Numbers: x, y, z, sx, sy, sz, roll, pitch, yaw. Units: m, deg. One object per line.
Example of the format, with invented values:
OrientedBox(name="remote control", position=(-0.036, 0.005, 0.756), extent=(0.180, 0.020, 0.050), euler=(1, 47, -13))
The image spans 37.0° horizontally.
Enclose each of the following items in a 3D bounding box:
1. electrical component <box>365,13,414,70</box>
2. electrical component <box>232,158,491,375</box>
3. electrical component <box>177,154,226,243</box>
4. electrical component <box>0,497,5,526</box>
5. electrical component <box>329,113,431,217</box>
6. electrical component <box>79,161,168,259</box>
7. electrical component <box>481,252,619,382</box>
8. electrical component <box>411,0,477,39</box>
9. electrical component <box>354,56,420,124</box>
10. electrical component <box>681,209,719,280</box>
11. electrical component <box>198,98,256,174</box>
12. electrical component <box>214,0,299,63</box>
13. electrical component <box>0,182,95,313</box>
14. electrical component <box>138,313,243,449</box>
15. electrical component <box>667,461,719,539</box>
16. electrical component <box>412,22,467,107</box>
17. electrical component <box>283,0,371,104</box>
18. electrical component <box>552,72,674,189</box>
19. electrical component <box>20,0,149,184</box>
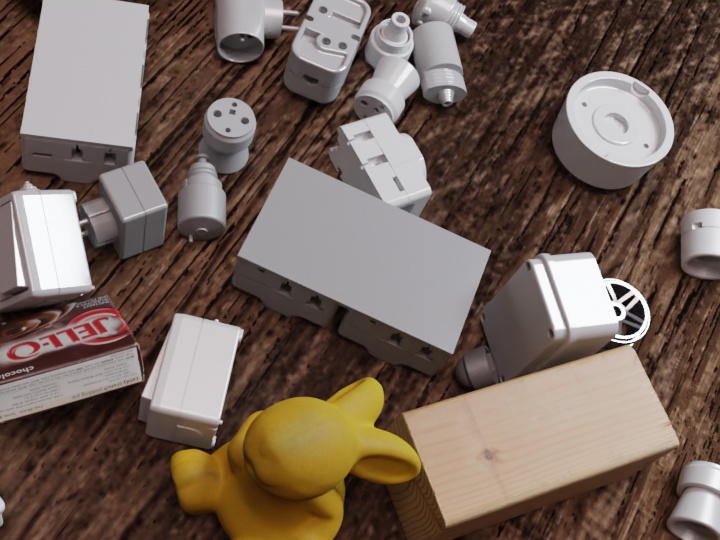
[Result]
OrientedBox(name="electrical component", position=(0.030, -0.217, 1.019), extent=(0.043, 0.062, 0.043), euler=(6, 62, -12))
OrientedBox(name="electrical component", position=(0.000, 0.000, 0.895), extent=(0.186, 0.060, 0.105), euler=(25, 59, -1))
OrientedBox(name="electrical component", position=(-0.133, -0.062, 0.905), extent=(0.040, 0.040, 0.078), euler=(3, 61, -13))
OrientedBox(name="electrical component", position=(-0.304, 0.161, 0.734), extent=(0.100, 0.048, 0.099), euler=(-35, 76, -28))
OrientedBox(name="electrical component", position=(0.021, -0.088, 0.954), extent=(0.056, 0.050, 0.089), euler=(-20, 70, -24))
OrientedBox(name="electrical component", position=(-0.200, -0.041, 0.861), extent=(0.077, 0.065, 0.047), euler=(-23, 70, -23))
OrientedBox(name="electrical component", position=(0.152, 0.042, 0.883), extent=(0.057, 0.113, 0.078), euler=(-5, 64, -21))
OrientedBox(name="electrical component", position=(0.085, -0.252, 1.064), extent=(0.062, 0.048, 0.048), euler=(29, 59, -7))
OrientedBox(name="electrical component", position=(0.024, -0.165, 1.000), extent=(0.045, 0.045, 0.055), euler=(30, 60, 2))
OrientedBox(name="electrical component", position=(0.326, -0.023, 1.000), extent=(0.055, 0.055, 0.047), euler=(16, 63, -6))
OrientedBox(name="electrical component", position=(-0.115, -0.116, 0.930), extent=(0.045, 0.055, 0.045), euler=(6, 61, -12))
OrientedBox(name="electrical component", position=(-0.095, -0.235, 1.006), extent=(0.079, 0.044, 0.077), euler=(2, 62, -14))
OrientedBox(name="electrical component", position=(-0.251, -0.020, 0.813), extent=(0.061, 0.062, 0.096), euler=(-6, 81, -48))
OrientedBox(name="electrical component", position=(-0.129, 0.078, 0.818), extent=(0.061, 0.061, 0.096), euler=(14, 60, -7))
OrientedBox(name="electrical component", position=(0.279, 0.190, 0.878), extent=(0.045, 0.045, 0.055), euler=(27, 59, 0))
OrientedBox(name="electrical component", position=(0.076, -0.192, 1.029), extent=(0.043, 0.043, 0.081), euler=(-2, 63, -16))
OrientedBox(name="electrical component", position=(-0.032, -0.205, 0.998), extent=(0.054, 0.059, 0.095), euler=(22, 59, -3))
OrientedBox(name="electrical component", position=(0.236, -0.128, 1.028), extent=(0.108, 0.060, 0.108), euler=(6, 61, -11))
OrientedBox(name="electrical component", position=(-0.232, -0.154, 0.915), extent=(0.089, 0.061, 0.150), euler=(6, 61, -12))
